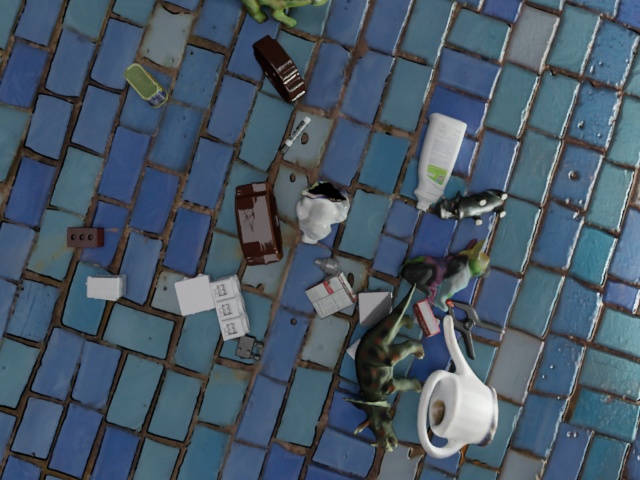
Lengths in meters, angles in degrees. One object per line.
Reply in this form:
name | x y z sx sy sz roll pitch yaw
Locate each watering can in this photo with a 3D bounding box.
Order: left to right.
watering can | 0.363 0.388 1.327 0.223 0.103 0.352 22 75 -21

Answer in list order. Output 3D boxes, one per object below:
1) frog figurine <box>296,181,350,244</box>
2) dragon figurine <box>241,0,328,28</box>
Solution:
frog figurine | 0.004 -0.068 1.353 0.137 0.125 0.156 1 127 -10
dragon figurine | -0.163 -0.628 1.269 0.410 0.244 0.121 9 97 -4
